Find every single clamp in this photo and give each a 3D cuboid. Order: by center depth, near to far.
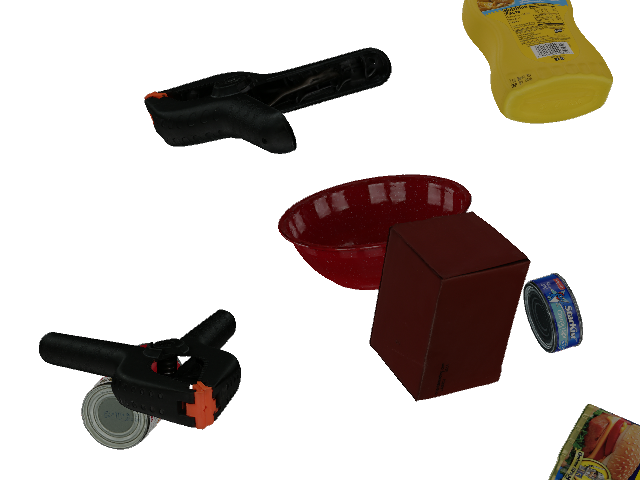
[{"bbox_3d":[-0.051,-0.081,0.671,0.172,0.039,0.120,-6,20,32],"label":"clamp"},{"bbox_3d":[-0.109,0.093,0.817,0.164,0.036,0.210,-9,14,-28],"label":"clamp"}]

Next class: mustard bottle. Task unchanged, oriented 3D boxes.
[{"bbox_3d":[0.177,-0.189,0.936,0.096,0.191,0.058,-9,-36,-9],"label":"mustard bottle"}]

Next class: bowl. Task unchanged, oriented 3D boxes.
[{"bbox_3d":[0.049,-0.003,0.892,0.162,0.055,0.162,-10,21,4],"label":"bowl"}]

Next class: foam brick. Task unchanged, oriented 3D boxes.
[{"bbox_3d":[0.063,0.032,0.538,0.052,0.078,0.051,-9,37,-25],"label":"foam brick"}]

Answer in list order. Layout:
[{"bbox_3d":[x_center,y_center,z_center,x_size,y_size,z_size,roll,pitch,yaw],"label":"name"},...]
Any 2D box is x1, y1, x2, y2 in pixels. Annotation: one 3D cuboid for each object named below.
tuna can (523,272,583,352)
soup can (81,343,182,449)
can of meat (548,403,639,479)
[{"bbox_3d":[0.259,0.082,1.195,0.033,0.086,0.086,-16,2,-8],"label":"tuna can"},{"bbox_3d":[-0.177,0.147,1.017,0.068,0.068,0.102,0,16,12],"label":"soup can"},{"bbox_3d":[0.218,0.176,0.785,0.084,0.057,0.101,22,39,23],"label":"can of meat"}]
